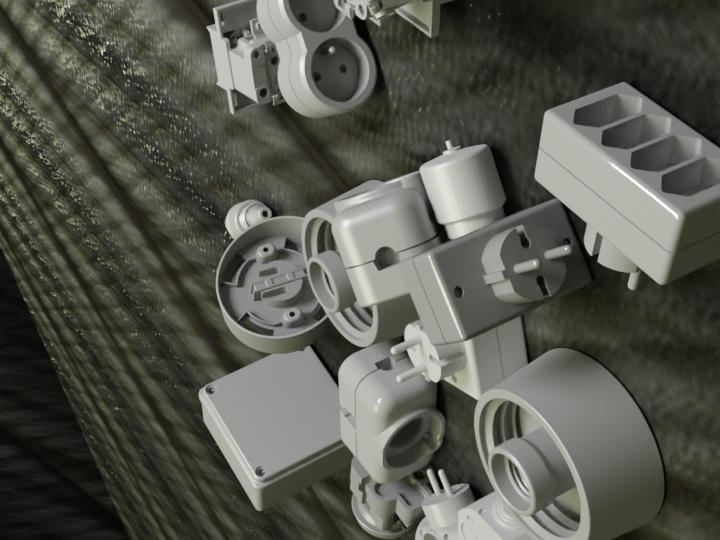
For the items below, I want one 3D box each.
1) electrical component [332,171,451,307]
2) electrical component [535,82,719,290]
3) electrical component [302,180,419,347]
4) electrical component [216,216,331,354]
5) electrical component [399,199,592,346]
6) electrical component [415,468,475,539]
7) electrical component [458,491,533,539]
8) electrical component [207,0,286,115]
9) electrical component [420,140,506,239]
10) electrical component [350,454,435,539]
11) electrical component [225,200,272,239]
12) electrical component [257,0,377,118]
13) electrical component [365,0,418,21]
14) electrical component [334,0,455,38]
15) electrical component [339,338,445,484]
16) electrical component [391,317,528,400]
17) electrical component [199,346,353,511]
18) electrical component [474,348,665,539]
[{"bbox_3d":[0.021,-0.021,0.625,0.095,0.054,0.059,-42,-67,-75],"label":"electrical component"},{"bbox_3d":[0.119,-0.025,0.466,0.083,0.047,0.075,48,150,38],"label":"electrical component"},{"bbox_3d":[0.000,0.000,0.725,0.108,0.060,0.108,47,149,39],"label":"electrical component"},{"bbox_3d":[-0.061,0.013,0.827,0.099,0.099,0.064,58,161,21],"label":"electrical component"},{"bbox_3d":[0.076,-0.001,0.532,0.047,0.083,0.076,68,157,-1],"label":"electrical component"},{"bbox_3d":[0.067,0.177,0.760,0.079,0.044,0.077,68,157,0],"label":"electrical component"},{"bbox_3d":[0.101,0.172,0.674,0.080,0.051,0.080,47,149,40],"label":"electrical component"},{"bbox_3d":[-0.074,-0.151,0.773,0.064,0.042,0.081,38,144,46],"label":"electrical component"},{"bbox_3d":[0.061,-0.033,0.591,0.040,0.040,0.078,2,113,65],"label":"electrical component"},{"bbox_3d":[0.023,0.170,0.832,0.078,0.058,0.057,48,147,37],"label":"electrical component"},{"bbox_3d":[-0.091,-0.043,0.914,0.061,0.035,0.035,-14,98,64],"label":"electrical component"},{"bbox_3d":[-0.041,-0.163,0.677,0.074,0.052,0.138,4,114,64],"label":"electrical component"},{"bbox_3d":[0.038,-0.159,0.471,0.061,0.096,0.061,-48,-63,-84],"label":"electrical component"},{"bbox_3d":[0.017,-0.159,0.543,0.042,0.064,0.081,45,148,40],"label":"electrical component"},{"bbox_3d":[0.023,0.106,0.779,0.059,0.054,0.095,46,149,41],"label":"electrical component"},{"bbox_3d":[0.052,0.042,0.630,0.047,0.077,0.065,28,135,56],"label":"electrical component"},{"bbox_3d":[-0.067,0.132,0.925,0.108,0.109,0.056,53,155,30],"label":"electrical component"},{"bbox_3d":[0.106,0.104,0.591,0.108,0.060,0.108,47,149,39],"label":"electrical component"}]
